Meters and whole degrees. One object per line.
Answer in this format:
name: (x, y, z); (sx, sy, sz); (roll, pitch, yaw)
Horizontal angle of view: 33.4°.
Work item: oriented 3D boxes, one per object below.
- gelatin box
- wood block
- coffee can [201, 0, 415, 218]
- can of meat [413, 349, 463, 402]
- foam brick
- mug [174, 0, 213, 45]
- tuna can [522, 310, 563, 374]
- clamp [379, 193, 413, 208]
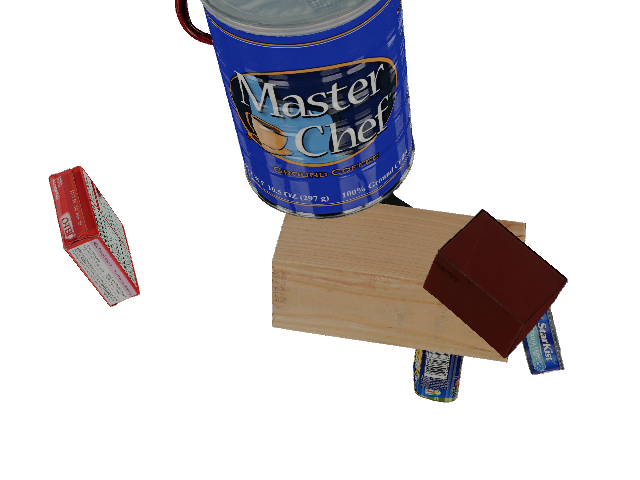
gelatin box: (-0.174, -0.003, 0.820); (0.030, 0.073, 0.089); (-23, -36, 1)
wood block: (0.067, 0.031, 0.928); (0.206, 0.090, 0.090); (8, 45, 6)
coffee can: (-0.004, -0.095, 0.579); (0.103, 0.102, 0.140); (0, -39, 9)
can of meat: (0.141, 0.133, 1.270); (0.057, 0.084, 0.102); (7, 19, 2)
foam brick: (0.118, 0.029, 0.729); (0.051, 0.078, 0.053); (-39, -19, -26)
mug: (-0.052, -0.172, 0.803); (0.117, 0.081, 0.093); (2, 35, 5)
tuna can: (0.221, 0.092, 1.082); (0.034, 0.086, 0.086); (-13, -3, 12)
clamp: (0.044, -0.032, 1.176); (0.164, 0.210, 0.036); (-12, -37, -21)
